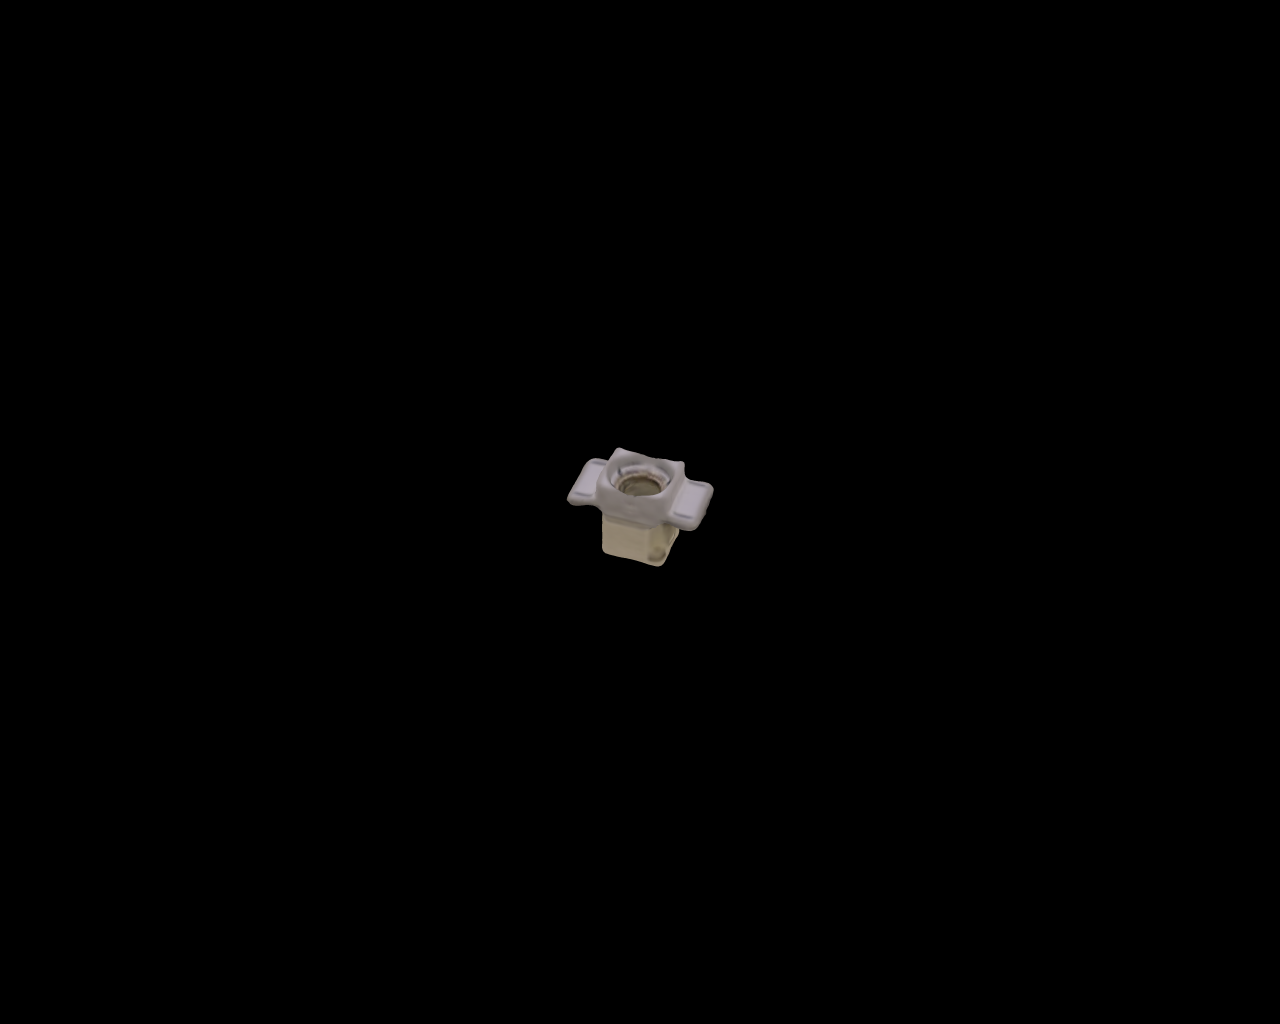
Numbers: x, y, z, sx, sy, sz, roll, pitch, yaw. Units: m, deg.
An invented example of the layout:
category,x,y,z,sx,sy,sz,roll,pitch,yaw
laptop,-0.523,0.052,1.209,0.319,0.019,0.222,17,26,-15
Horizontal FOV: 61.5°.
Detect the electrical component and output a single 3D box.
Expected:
category,x,y,z,sx,sy,sz,roll,pitch,yaw
electrical component,0.001,-0.003,0.650,0.081,0.063,0.042,14,44,15
